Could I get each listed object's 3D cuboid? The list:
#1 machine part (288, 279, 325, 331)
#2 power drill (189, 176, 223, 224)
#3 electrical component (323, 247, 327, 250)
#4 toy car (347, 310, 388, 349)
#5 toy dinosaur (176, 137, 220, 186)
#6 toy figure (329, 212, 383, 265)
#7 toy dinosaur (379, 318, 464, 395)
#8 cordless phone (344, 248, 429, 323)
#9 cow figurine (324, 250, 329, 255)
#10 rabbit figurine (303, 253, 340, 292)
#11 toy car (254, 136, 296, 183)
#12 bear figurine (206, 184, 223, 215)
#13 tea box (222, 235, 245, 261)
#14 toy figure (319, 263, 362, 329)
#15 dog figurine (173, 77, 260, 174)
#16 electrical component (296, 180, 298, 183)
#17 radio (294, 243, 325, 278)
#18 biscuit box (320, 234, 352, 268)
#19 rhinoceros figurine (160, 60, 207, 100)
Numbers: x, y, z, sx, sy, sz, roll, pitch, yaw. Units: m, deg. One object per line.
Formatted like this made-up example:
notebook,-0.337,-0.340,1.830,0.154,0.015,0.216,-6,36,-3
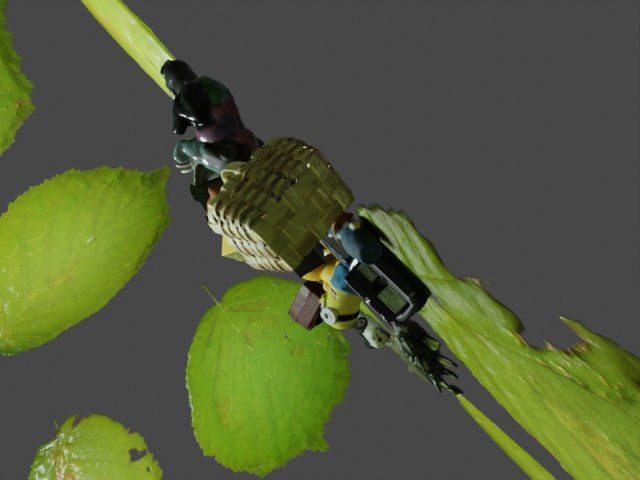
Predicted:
machine part,0.011,0.159,1.586,0.087,0.201,0.201,40,-142,14
power drill,-0.217,-0.123,1.394,0.231,0.207,0.086,60,-173,-20
electrical component,-0.003,-0.004,1.302,0.047,0.075,0.119,47,179,-9
toy car,0.090,0.193,1.284,0.073,0.056,0.202,55,170,-28
toy dinosaur,-0.224,-0.128,1.508,0.404,0.192,0.131,49,177,-20
toy figure,0.051,-0.010,0.894,0.058,0.064,0.155,6,-158,-28
toy dinosaur,0.229,0.253,1.314,0.471,0.105,0.199,45,171,-23
cordless phone,0.125,0.077,0.972,0.147,0.088,0.184,44,-174,13
cow figurine,-0.007,-0.003,1.425,0.167,0.068,0.098,49,-176,-7
rabbit figurine,0.029,0.072,1.314,0.173,0.121,0.162,14,-159,19
toy car,-0.127,-0.175,1.095,0.202,0.053,0.089,41,-176,17
bear figurine,-0.203,-0.134,1.238,0.131,0.196,0.120,51,176,-36
tea box,-0.159,-0.017,1.307,0.068,0.170,0.098,24,-124,-45
toy figure,0.061,0.113,1.184,0.089,0.180,0.082,19,-167,-8
dog figurine,-0.142,-0.172,0.942,0.219,0.108,0.191,22,124,21
electrical component,-0.022,-0.101,0.983,0.094,0.021,0.063,40,172,45
radio,-0.083,-0.038,1.176,0.229,0.073,0.131,50,-163,-30
biscuit box,0.013,-0.026,1.067,0.203,0.059,0.062,44,174,31
rhinoceros figurine,-0.242,-0.291,1.076,0.190,0.073,0.112,47,165,19
